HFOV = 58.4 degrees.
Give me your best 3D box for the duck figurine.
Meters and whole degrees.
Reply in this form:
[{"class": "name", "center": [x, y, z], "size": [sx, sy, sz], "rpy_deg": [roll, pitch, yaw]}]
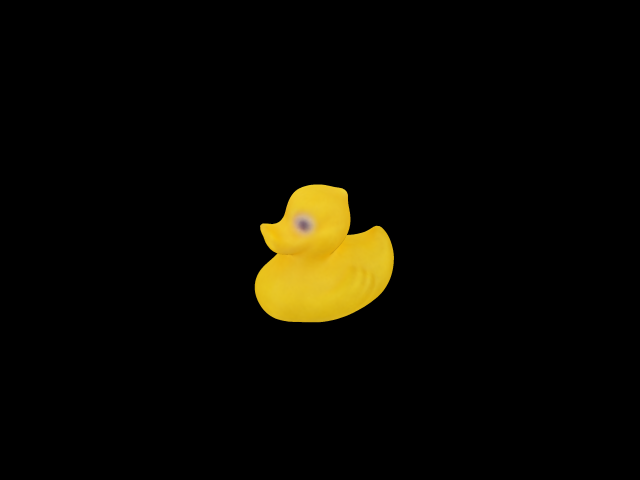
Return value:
[{"class": "duck figurine", "center": [0.004, 0.001, 0.400], "size": [0.105, 0.086, 0.077], "rpy_deg": [-14, 36, -20]}]
